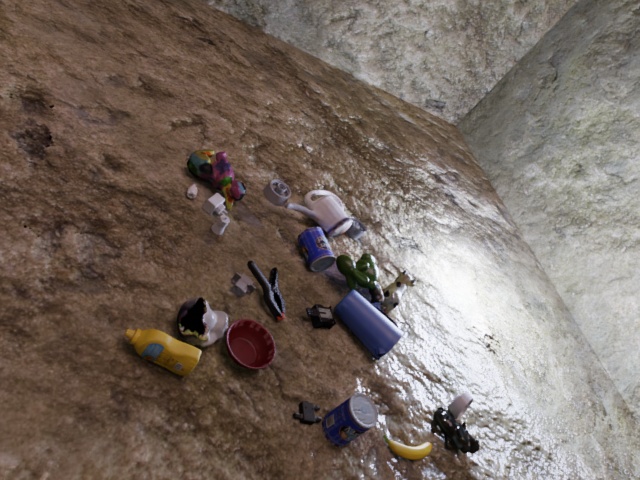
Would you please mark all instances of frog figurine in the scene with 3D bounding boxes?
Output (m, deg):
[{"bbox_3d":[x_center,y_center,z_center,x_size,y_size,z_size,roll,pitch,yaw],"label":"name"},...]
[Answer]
[{"bbox_3d":[-0.329,0.232,1.457,0.122,0.139,0.158,-28,-15,3],"label":"frog figurine"}]

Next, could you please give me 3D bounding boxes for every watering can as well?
[{"bbox_3d":[0.006,-0.107,2.124,0.102,0.226,0.351,-48,-13,34],"label":"watering can"}]
